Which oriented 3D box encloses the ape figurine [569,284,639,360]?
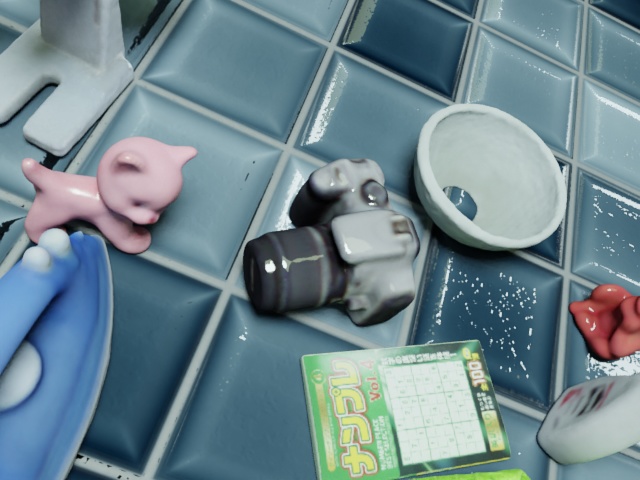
[{"bbox_3d":[0.305,0.079,0.567,0.076,0.092,0.078,30,58,-3],"label":"ape figurine"}]

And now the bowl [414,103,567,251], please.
[{"bbox_3d":[0.163,-0.055,0.594,0.168,0.074,0.167,8,62,-16],"label":"bowl"}]

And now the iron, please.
[{"bbox_3d":[-0.199,0.076,0.357,0.119,0.141,0.258,21,59,-8],"label":"iron"}]

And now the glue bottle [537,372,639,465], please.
[{"bbox_3d":[0.254,0.138,0.470,0.037,0.173,0.078,42,58,5],"label":"glue bottle"}]

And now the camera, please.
[{"bbox_3d":[0.005,0.002,0.493,0.137,0.100,0.143,-8,67,-23],"label":"camera"}]

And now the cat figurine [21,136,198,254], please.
[{"bbox_3d":[-0.163,-0.043,0.445,0.128,0.117,0.067,3,63,-18],"label":"cat figurine"}]

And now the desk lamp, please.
[{"bbox_3d":[-0.196,-0.212,0.464,0.118,0.213,0.203,27,58,-5],"label":"desk lamp"}]
